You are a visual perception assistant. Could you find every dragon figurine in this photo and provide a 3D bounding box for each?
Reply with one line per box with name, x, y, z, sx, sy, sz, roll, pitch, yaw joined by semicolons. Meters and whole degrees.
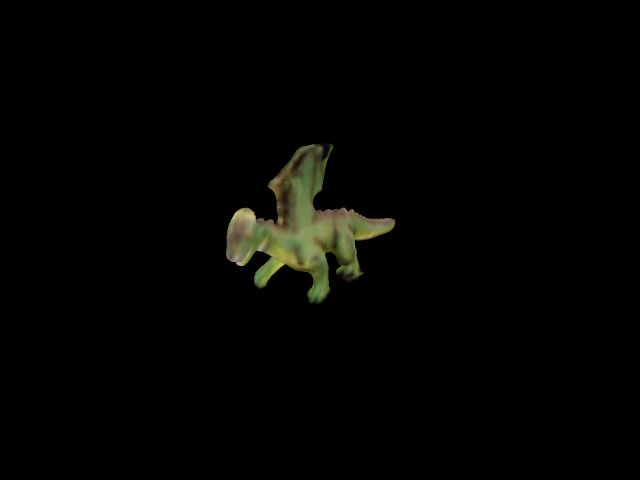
dragon figurine;0.003;-0.043;0.850;0.123;0.237;0.416;24;40;34
